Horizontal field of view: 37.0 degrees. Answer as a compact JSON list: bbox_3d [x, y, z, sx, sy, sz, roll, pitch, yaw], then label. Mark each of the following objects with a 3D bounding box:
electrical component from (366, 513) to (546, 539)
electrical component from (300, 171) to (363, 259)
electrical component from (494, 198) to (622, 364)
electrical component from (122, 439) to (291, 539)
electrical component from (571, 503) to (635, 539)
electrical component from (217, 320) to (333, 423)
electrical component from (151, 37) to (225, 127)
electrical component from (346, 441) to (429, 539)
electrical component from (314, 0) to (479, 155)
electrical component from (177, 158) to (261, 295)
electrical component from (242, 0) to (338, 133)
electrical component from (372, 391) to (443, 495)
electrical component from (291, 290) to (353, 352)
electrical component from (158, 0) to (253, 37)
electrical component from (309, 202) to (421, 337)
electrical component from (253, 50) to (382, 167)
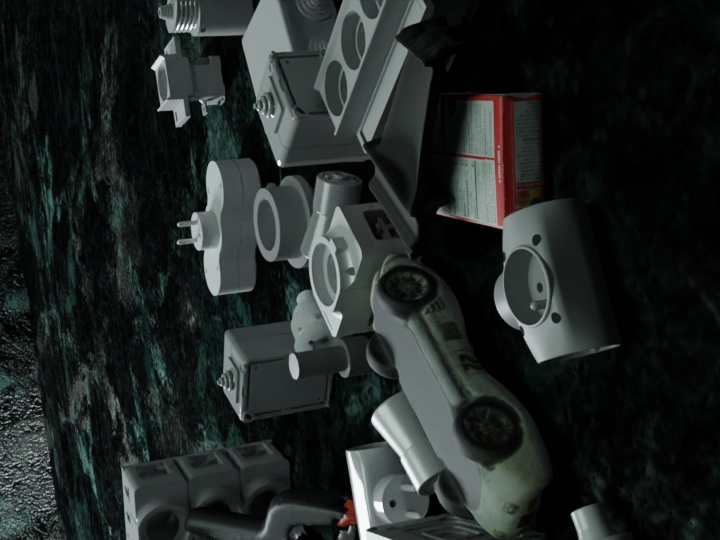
[{"bbox_3d":[0.059,0.189,0.660,0.113,0.078,0.057,170,95,-66],"label":"electrical component"},{"bbox_3d":[-0.019,-0.042,0.811,0.044,0.044,0.065,44,130,54],"label":"electrical component"},{"bbox_3d":[0.096,0.010,0.567,0.079,0.044,0.077,146,114,-63],"label":"electrical component"},{"bbox_3d":[-0.144,0.226,1.025,0.062,0.150,0.089,-151,57,-62],"label":"electrical component"},{"bbox_3d":[0.126,0.150,0.544,0.043,0.043,0.062,123,135,-55],"label":"electrical component"},{"bbox_3d":[-0.076,0.082,0.902,0.061,0.096,0.061,-133,42,-53],"label":"electrical component"},{"bbox_3d":[-0.169,-0.187,1.068,0.042,0.064,0.081,164,98,-65],"label":"electrical component"},{"bbox_3d":[0.024,0.163,0.768,0.079,0.044,0.077,161,100,-65],"label":"electrical component"},{"bbox_3d":[0.021,-0.142,0.665,0.121,0.063,0.078,115,140,-50],"label":"electrical component"},{"bbox_3d":[-0.140,-0.039,1.035,0.052,0.074,0.138,-133,42,-52],"label":"electrical component"},{"bbox_3d":[-0.048,-0.163,0.828,0.099,0.048,0.099,134,124,-60],"label":"electrical component"},{"bbox_3d":[0.041,0.118,0.725,0.065,0.044,0.044,60,147,32],"label":"electrical component"},{"bbox_3d":[-0.035,0.041,0.866,0.062,0.048,0.048,-116,30,-48],"label":"electrical component"},{"bbox_3d":[-0.142,-0.234,0.975,0.043,0.081,0.043,173,90,-66],"label":"electrical component"},{"bbox_3d":[0.000,0.000,0.761,0.089,0.056,0.050,109,145,-44],"label":"electrical component"},{"bbox_3d":[-0.030,-0.110,0.745,0.061,0.096,0.061,116,140,-52],"label":"electrical component"}]
